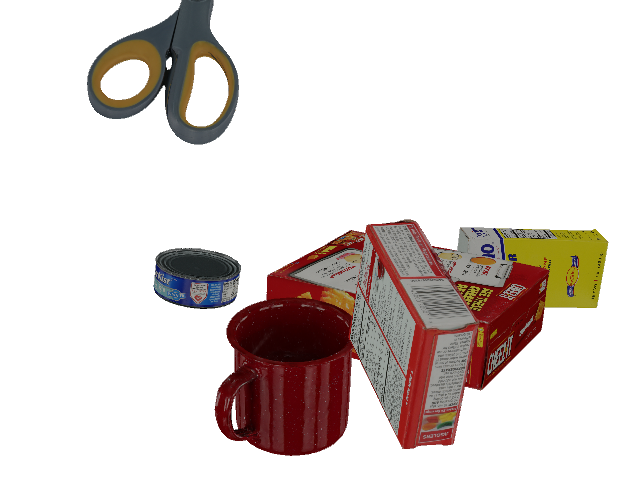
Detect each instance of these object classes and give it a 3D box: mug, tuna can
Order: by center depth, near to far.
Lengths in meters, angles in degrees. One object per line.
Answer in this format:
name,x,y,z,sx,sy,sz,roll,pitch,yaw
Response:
mug,-0.028,0.102,0.750,0.093,0.081,0.117,21,32,35
tuna can,-0.124,0.038,1.069,0.086,0.034,0.086,8,18,-3

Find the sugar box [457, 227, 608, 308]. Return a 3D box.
sugar box,0.254,0.034,1.303,0.176,0.093,0.048,-1,21,-10

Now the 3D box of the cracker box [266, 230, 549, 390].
cracker box,0.081,0.059,0.984,0.214,0.072,0.163,12,21,27

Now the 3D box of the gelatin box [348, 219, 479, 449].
gelatin box,0.043,0.043,0.516,0.030,0.073,0.089,-4,34,-15

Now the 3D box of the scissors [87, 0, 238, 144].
scissors,-0.094,-0.140,0.652,0.096,0.202,0.016,-4,-33,-8
